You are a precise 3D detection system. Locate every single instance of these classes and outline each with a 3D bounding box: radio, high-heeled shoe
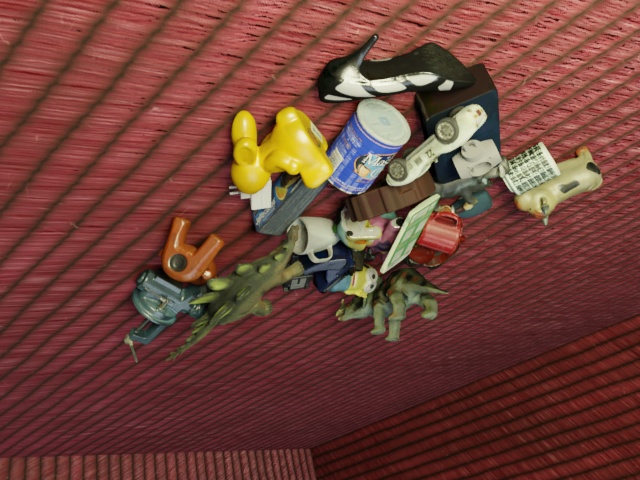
[{"bbox_3d":[0.259,-0.203,0.993,0.131,0.073,0.229,-19,148,10],"label":"radio"},{"bbox_3d":[0.123,-0.245,0.858,0.248,0.086,0.145,10,145,-29],"label":"high-heeled shoe"}]

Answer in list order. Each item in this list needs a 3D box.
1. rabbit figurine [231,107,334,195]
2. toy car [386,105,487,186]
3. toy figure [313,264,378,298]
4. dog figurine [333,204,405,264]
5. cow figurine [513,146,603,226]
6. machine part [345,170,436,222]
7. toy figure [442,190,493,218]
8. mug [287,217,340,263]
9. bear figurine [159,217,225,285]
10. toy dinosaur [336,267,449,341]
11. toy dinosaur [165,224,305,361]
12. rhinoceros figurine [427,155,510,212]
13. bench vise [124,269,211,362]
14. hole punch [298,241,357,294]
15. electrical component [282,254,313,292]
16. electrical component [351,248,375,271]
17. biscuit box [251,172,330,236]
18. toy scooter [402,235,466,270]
[{"bbox_3d":[-0.084,-0.137,0.905,0.173,0.122,0.162,-28,142,23],"label":"rabbit figurine"},{"bbox_3d":[0.187,-0.152,0.895,0.202,0.056,0.073,-39,-179,44],"label":"toy car"},{"bbox_3d":[0.067,0.093,1.389,0.180,0.089,0.082,2,125,-25],"label":"toy figure"},{"bbox_3d":[0.125,-0.008,1.227,0.192,0.108,0.219,-14,152,-5],"label":"dog figurine"},{"bbox_3d":[0.530,-0.115,1.202,0.195,0.127,0.085,-21,146,6],"label":"cow figurine"},{"bbox_3d":[0.136,-0.090,1.047,0.179,0.056,0.179,-21,-172,3],"label":"machine part"},{"bbox_3d":[0.326,-0.068,1.261,0.154,0.058,0.064,-24,142,25],"label":"toy figure"},{"bbox_3d":[-0.002,-0.004,1.184,0.107,0.110,0.080,-8,149,-38],"label":"mug"},{"bbox_3d":[-0.258,0.036,1.146,0.132,0.120,0.196,-62,172,0],"label":"bear figurine"},{"bbox_3d":[0.205,0.141,1.410,0.131,0.192,0.405,14,146,-29],"label":"toy dinosaur"},{"bbox_3d":[-0.187,0.127,1.172,0.198,0.105,0.471,-12,149,-52],"label":"toy dinosaur"},{"bbox_3d":[0.303,-0.131,1.139,0.190,0.073,0.112,-15,139,5],"label":"rhinoceros figurine"},{"bbox_3d":[-0.366,0.173,1.278,0.240,0.129,0.223,-45,134,14],"label":"bench vise"},{"bbox_3d":[0.012,0.042,1.246,0.116,0.142,0.092,-38,119,15],"label":"hole punch"},{"bbox_3d":[-0.056,0.081,1.353,0.075,0.048,0.119,-6,150,-17],"label":"electrical component"},{"bbox_3d":[0.092,0.035,1.325,0.045,0.078,0.102,-6,153,37],"label":"electrical component"},{"bbox_3d":[-0.061,-0.086,1.058,0.063,0.059,0.202,8,142,-36],"label":"biscuit box"},{"bbox_3d":[0.295,0.019,1.376,0.135,0.075,0.183,-36,147,32],"label":"toy scooter"}]
